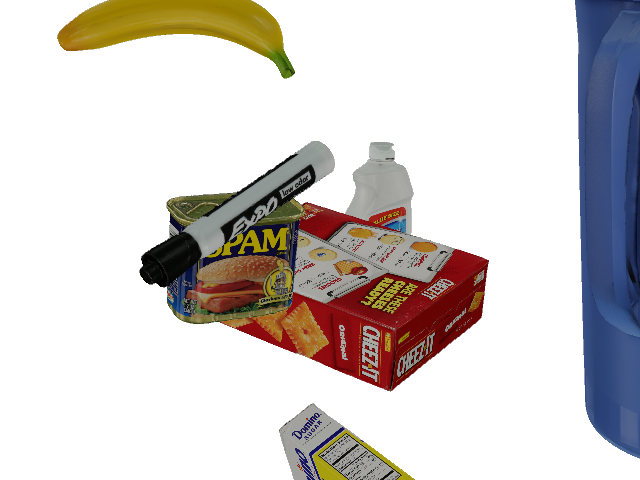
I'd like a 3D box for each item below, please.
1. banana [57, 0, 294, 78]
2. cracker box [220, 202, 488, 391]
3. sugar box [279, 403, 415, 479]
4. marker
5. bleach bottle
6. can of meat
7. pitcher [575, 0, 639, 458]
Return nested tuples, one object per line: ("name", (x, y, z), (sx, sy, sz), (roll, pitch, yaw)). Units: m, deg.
("banana", (-0.116, -0.180, 0.890), (0.198, 0.069, 0.037), (6, -34, 0))
("cracker box", (0.021, 0.045, 0.986), (0.214, 0.072, 0.163), (19, 31, 32))
("sugar box", (0.043, 0.211, 0.843), (0.048, 0.093, 0.176), (-36, 41, -27))
("marker", (-0.039, -0.014, 0.518), (0.120, 0.020, 0.020), (-36, 22, -33))
("bleach bottle", (0.061, 0.005, 1.314), (0.102, 0.251, 0.068), (-3, 16, -19))
("can of meat", (-0.067, 0.012, 0.816), (0.101, 0.084, 0.057), (-5, 24, -26))
("pitcher", (0.184, -0.010, 0.528), (0.149, 0.243, 0.145), (-4, 19, -3))
